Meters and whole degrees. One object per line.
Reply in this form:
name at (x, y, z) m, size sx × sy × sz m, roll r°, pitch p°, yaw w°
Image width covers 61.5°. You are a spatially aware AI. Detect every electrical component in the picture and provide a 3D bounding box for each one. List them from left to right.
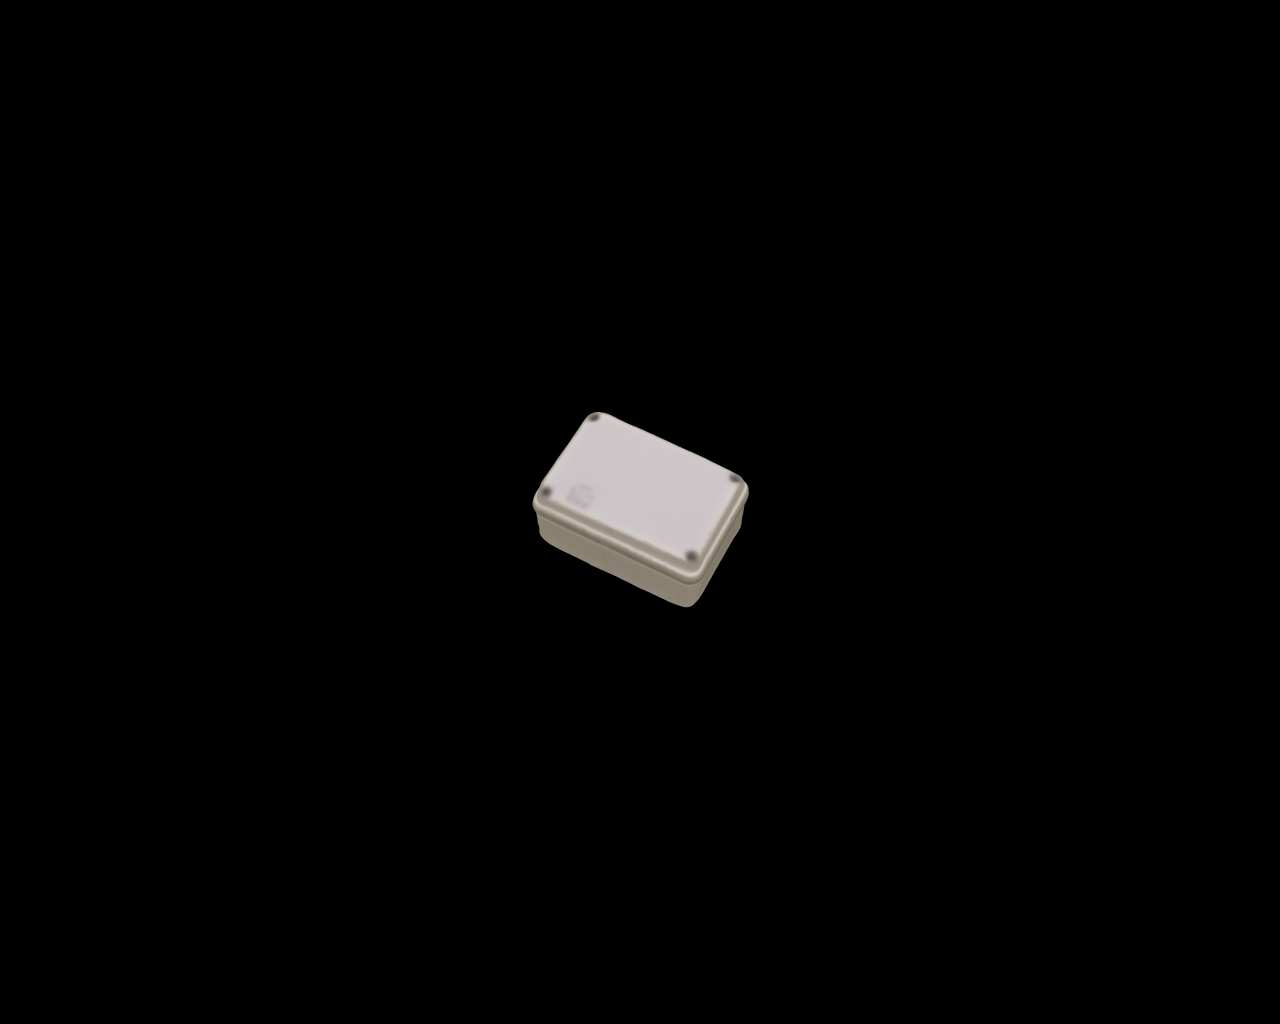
electrical component at (0.001, -0.003, 0.650) m, size 0.113 × 0.078 × 0.057 m, roll 25°, pitch -27°, yaw 14°
